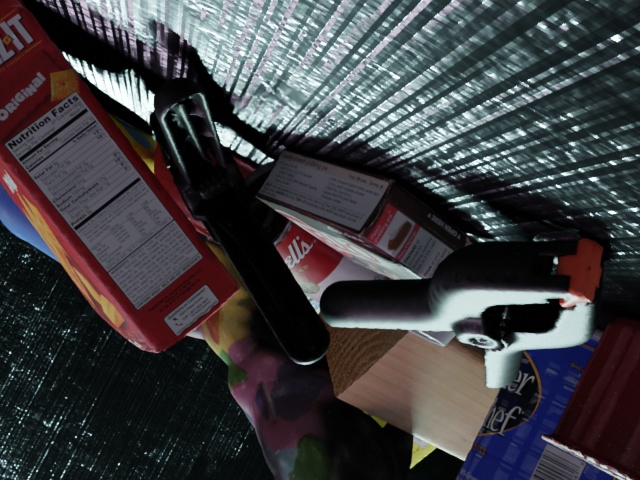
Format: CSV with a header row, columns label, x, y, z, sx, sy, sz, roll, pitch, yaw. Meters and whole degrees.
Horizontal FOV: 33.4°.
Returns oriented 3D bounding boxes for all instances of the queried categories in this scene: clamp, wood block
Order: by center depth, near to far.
label,x,y,z,sx,sy,sz,roll,pitch,yaw
clamp,0.088,0.039,0.528,0.120,0.039,0.172,20,161,-26
clamp,-0.065,-0.038,0.601,0.164,0.036,0.210,66,171,-30
wood block,0.108,0.101,0.819,0.205,0.090,0.091,30,-153,-30

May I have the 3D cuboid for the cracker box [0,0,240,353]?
label,x,y,z,sx,sy,sz,roll,pitch,yaw
cracker box,-0.158,-0.039,0.656,0.213,0.072,0.164,54,165,-18

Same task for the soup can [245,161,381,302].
label,x,y,z,sx,sy,sz,roll,pitch,yaw
soup can,-0.005,0.001,0.694,0.102,0.068,0.069,31,174,-39

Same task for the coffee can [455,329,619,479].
label,x,y,z,sx,sy,sz,roll,pitch,yaw
coffee can,0.164,0.132,0.726,0.103,0.140,0.103,27,175,3

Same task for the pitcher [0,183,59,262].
label,x,y,z,sx,sy,sz,roll,pitch,yaw
pitcher,-0.216,-0.027,1.025,0.149,0.145,0.243,-6,-164,-28

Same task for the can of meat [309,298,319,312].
label,x,y,z,sx,sy,sz,roll,pitch,yaw
can of meat,0.027,0.051,0.961,0.084,0.057,0.102,32,151,-17

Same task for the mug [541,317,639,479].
label,x,y,z,sx,sy,sz,roll,pitch,yaw
mug,0.185,0.095,0.582,0.093,0.081,0.117,28,175,-9

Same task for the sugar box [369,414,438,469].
label,x,y,z,sx,sy,sz,roll,pitch,yaw
sugar box,0.072,0.126,0.951,0.048,0.093,0.176,37,-156,-20

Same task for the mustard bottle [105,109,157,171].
label,x,y,z,sx,sy,sz,roll,pitch,yaw
mustard bottle,-0.179,-0.080,0.831,0.096,0.058,0.191,31,178,32

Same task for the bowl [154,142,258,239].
label,x,y,z,sx,sy,sz,roll,pitch,yaw
bowl,-0.068,-0.026,0.817,0.162,0.055,0.162,28,175,3

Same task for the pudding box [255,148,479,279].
label,x,y,z,sx,sy,sz,roll,pitch,yaw
pudding box,0.029,-0.008,0.598,0.090,0.039,0.114,32,172,-34
